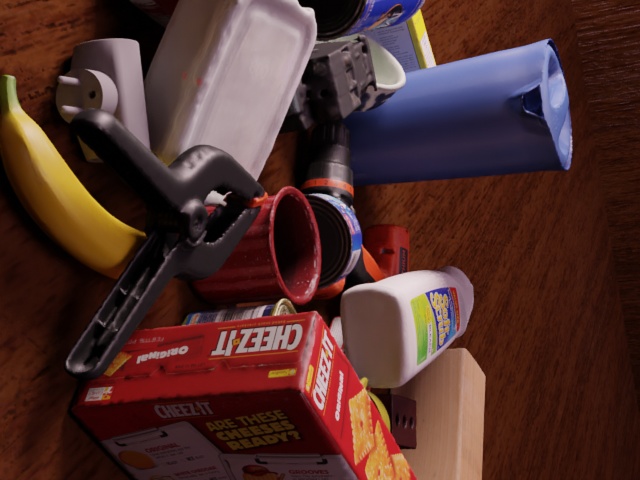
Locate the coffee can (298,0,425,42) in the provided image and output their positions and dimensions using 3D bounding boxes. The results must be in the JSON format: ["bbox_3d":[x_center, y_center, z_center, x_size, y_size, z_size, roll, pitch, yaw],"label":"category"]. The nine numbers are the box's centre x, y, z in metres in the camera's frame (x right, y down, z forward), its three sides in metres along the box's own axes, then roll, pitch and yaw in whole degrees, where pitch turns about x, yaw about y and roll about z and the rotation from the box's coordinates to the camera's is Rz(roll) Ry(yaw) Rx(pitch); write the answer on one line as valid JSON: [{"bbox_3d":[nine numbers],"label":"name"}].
[{"bbox_3d":[0.033,-0.251,1.034,0.140,0.103,0.103,-29,111,-56],"label":"coffee can"}]

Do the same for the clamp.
[{"bbox_3d":[-0.097,-0.021,0.697,0.209,0.036,0.164,-34,132,-56],"label":"clamp"}]

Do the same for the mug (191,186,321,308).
[{"bbox_3d":[-0.052,0.020,0.846,0.093,0.082,0.117,-22,104,-66],"label":"mug"}]

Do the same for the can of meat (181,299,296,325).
[{"bbox_3d":[-0.053,0.096,0.821,0.057,0.084,0.102,-72,147,-43],"label":"can of meat"}]

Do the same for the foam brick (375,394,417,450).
[{"bbox_3d":[0.065,0.191,1.113,0.078,0.051,0.053,28,59,-63],"label":"foam brick"}]

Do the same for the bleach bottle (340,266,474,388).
[{"bbox_3d":[0.103,0.070,1.088,0.250,0.068,0.102,-22,109,-62],"label":"bleach bottle"}]

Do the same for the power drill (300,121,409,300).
[{"bbox_3d":[0.033,-0.011,1.089,0.187,0.057,0.184,37,55,-56],"label":"power drill"}]

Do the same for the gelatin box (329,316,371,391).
[{"bbox_3d":[0.027,0.130,1.068,0.089,0.030,0.073,-68,144,-48],"label":"gelatin box"}]

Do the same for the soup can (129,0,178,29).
[{"bbox_3d":[-0.107,-0.194,0.794,0.102,0.069,0.068,30,57,-63],"label":"soup can"}]

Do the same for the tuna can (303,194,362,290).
[{"bbox_3d":[-0.006,0.001,0.954,0.033,0.086,0.086,-14,97,-68],"label":"tuna can"}]

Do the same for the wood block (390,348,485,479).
[{"bbox_3d":[0.130,0.235,1.203,0.090,0.091,0.206,51,39,-52],"label":"wood block"}]

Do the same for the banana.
[{"bbox_3d":[-0.149,-0.019,0.688,0.197,0.037,0.069,57,38,-47],"label":"banana"}]

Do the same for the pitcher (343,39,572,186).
[{"bbox_3d":[0.140,-0.124,1.126,0.149,0.243,0.145,61,32,-42],"label":"pitcher"}]

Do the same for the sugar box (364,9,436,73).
[{"bbox_3d":[0.066,-0.234,1.174,0.048,0.093,0.176,-64,141,-53],"label":"sugar box"}]

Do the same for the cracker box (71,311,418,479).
[{"bbox_3d":[-0.042,0.142,0.735,0.213,0.164,0.072,62,29,-42],"label":"cracker box"}]
